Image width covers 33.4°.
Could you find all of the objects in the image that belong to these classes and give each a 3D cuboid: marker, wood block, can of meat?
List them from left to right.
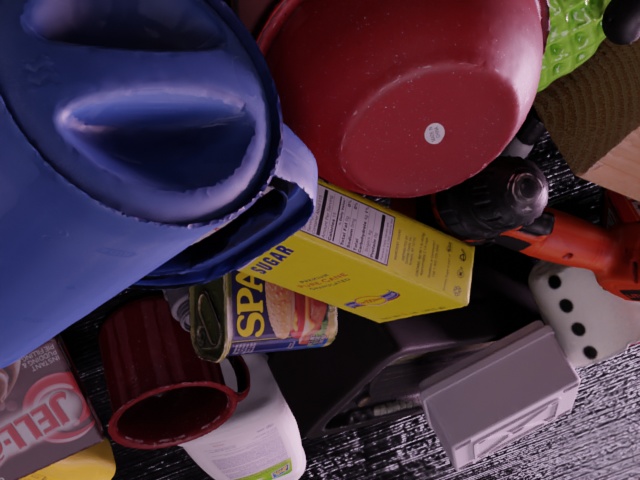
[{"bbox_3d":[-0.038,0.025,0.700,0.083,0.102,0.058,-2,-178,-29],"label":"can of meat"},{"bbox_3d":[0.128,-0.050,0.749,0.020,0.020,0.121,0,142,-28],"label":"marker"},{"bbox_3d":[0.241,-0.077,0.707,0.205,0.090,0.091,15,132,-42],"label":"wood block"}]

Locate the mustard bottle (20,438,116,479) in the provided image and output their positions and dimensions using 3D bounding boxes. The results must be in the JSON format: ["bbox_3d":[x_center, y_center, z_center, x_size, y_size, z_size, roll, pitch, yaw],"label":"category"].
[{"bbox_3d":[-0.254,0.170,0.831,0.096,0.058,0.191,-32,146,16],"label":"mustard bottle"}]

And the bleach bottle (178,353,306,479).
[{"bbox_3d":[-0.069,0.182,0.947,0.102,0.068,0.251,-16,149,-4],"label":"bleach bottle"}]

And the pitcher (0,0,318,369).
[{"bbox_3d":[-0.126,-0.016,0.516,0.144,0.149,0.243,-33,179,-44],"label":"pitcher"}]

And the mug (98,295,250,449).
[{"bbox_3d":[-0.104,0.094,0.779,0.117,0.081,0.093,4,140,-32],"label":"mug"}]

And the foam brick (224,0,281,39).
[{"bbox_3d":[-0.025,-0.127,0.527,0.051,0.053,0.078,-13,148,-11],"label":"foam brick"}]

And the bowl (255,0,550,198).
[{"bbox_3d":[0.047,-0.071,0.531,0.162,0.055,0.162,-11,143,-9],"label":"bowl"}]

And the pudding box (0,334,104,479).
[{"bbox_3d":[-0.221,0.122,0.749,0.113,0.039,0.090,-23,112,-7],"label":"pudding box"}]

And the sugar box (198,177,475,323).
[{"bbox_3d":[-0.004,0.001,0.630,0.176,0.048,0.094,19,159,-29],"label":"sugar box"}]

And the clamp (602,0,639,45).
[{"bbox_3d":[0.236,-0.193,0.560,0.164,0.036,0.210,-22,146,-27],"label":"clamp"}]

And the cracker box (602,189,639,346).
[{"bbox_3d":[0.341,-0.009,0.876,0.213,0.072,0.164,-19,146,0],"label":"cracker box"}]

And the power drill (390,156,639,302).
[{"bbox_3d":[0.153,-0.009,0.678,0.187,0.057,0.185,17,176,-14],"label":"power drill"}]
